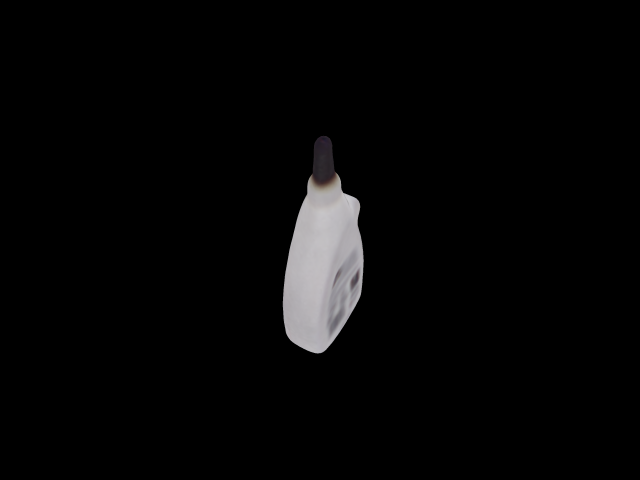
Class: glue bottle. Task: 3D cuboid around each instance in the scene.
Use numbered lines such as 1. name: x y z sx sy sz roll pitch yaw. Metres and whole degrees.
1. glue bottle: 0.004 0.001 0.400 0.037 0.173 0.078 22 49 21
